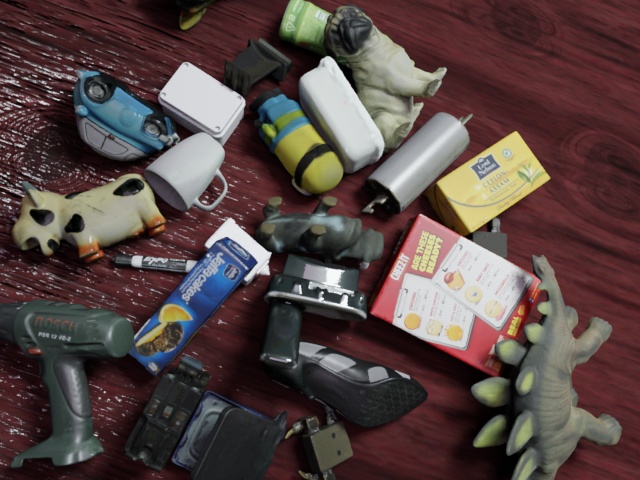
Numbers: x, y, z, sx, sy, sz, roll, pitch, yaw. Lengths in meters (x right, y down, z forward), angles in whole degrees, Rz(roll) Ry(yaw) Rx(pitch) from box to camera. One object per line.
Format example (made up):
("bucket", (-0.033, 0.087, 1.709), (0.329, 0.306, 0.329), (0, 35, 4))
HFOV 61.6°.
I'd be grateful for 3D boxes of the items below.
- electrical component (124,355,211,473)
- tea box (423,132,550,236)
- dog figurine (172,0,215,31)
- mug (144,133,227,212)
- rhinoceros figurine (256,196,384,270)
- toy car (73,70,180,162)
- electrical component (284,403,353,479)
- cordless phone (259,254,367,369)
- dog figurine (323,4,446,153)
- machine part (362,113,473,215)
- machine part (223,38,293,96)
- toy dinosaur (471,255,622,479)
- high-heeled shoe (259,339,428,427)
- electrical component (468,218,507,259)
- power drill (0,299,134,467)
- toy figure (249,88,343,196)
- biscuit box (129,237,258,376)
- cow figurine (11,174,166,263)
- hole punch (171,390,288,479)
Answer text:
("electrical component", (-0.195, 0.219, 0.705), (0.058, 0.115, 0.134), (28, 76, -6))
("tea box", (0.266, -0.086, 0.861), (0.170, 0.068, 0.098), (-34, 86, -13))
("dog figurine", (-0.170, -0.441, 0.852), (0.219, 0.192, 0.108), (-39, 125, 9))
("mug", (-0.183, -0.100, 0.792), (0.109, 0.080, 0.107), (35, 67, 5))
("rhinoceros figurine", (-0.002, -0.002, 0.786), (0.190, 0.112, 0.073), (5, 49, 5))
("toy car", (-0.294, -0.169, 0.786), (0.161, 0.109, 0.103), (36, 99, -12))
("electrical component", (0.000, 0.290, 0.759), (0.078, 0.045, 0.102), (-19, 84, -41))
("cordless phone", (-0.008, 0.109, 0.721), (0.147, 0.184, 0.088), (14, 119, -5))
("dog figurine", (0.072, -0.241, 0.825), (0.190, 0.121, 0.172), (31, 114, 0))
("machine part", (0.154, -0.121, 0.848), (0.079, 0.079, 0.243), (45, 77, 2))
("machine part", (-0.098, -0.271, 0.836), (0.084, 0.039, 0.139), (44, 44, -4))
("toy dinosaur", (0.313, 0.255, 0.761), (0.198, 0.105, 0.470), (-9, 96, -22))
("high-heeled shoe", (0.032, 0.193, 0.787), (0.248, 0.145, 0.086), (15, 105, -33))
("electrical component", (0.268, 0.009, 0.865), (0.063, 0.021, 0.094), (6, 78, -7))
("power drill", (-0.353, 0.181, 0.700), (0.232, 0.086, 0.207), (-5, 77, 13))
("toy figure", (-0.037, -0.148, 0.817), (0.082, 0.089, 0.180), (-32, 87, -6))
("biscuit box", (-0.172, 0.087, 0.726), (0.059, 0.063, 0.202), (41, 99, 1))
("cow figurine", (-0.330, -0.036, 0.753), (0.195, 0.085, 0.127), (-23, 82, -15))
("hole punch", (-0.125, 0.276, 0.728), (0.115, 0.092, 0.142), (37, 70, -34))
